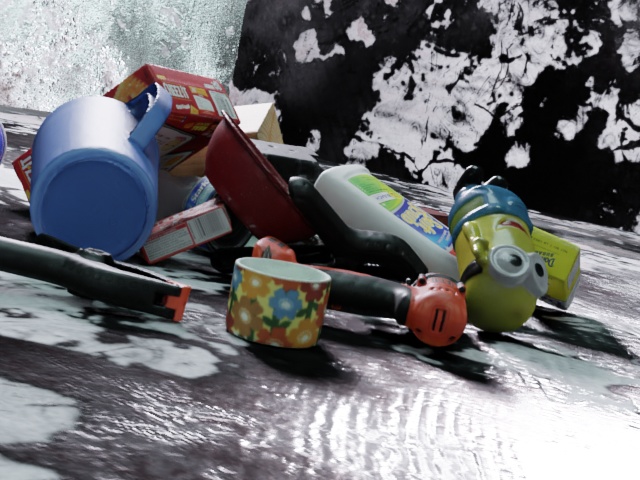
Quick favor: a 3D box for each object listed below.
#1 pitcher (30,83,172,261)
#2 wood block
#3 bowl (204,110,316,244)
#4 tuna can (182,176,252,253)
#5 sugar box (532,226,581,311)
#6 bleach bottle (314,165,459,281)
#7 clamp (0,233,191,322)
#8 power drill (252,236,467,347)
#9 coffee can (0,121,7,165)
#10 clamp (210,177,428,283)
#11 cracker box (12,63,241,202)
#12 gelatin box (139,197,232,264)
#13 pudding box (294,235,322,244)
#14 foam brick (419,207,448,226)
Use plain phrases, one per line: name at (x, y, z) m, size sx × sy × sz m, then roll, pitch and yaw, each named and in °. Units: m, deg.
pitcher at (-0.207, -0.064, 1.015) m, size 0.145 × 0.149 × 0.243 m, roll -3°, pitch 16°, yaw -11°
wood block at (-0.158, -0.110, 1.374) m, size 0.206 × 0.090 × 0.090 m, roll -4°, pitch 32°, yaw 16°
bowl at (-0.065, -0.049, 1.055) m, size 0.162 × 0.055 × 0.162 m, roll 50°, pitch 2°, yaw -3°
tuna can at (-0.104, -0.027, 1.133) m, size 0.034 × 0.086 × 0.085 m, roll 19°, pitch 10°, yaw 38°
sugar box at (0.232, 0.028, 1.154) m, size 0.093 × 0.048 × 0.176 m, roll 24°, pitch -9°, yaw 19°
bleach bottle at (0.108, 0.007, 1.122) m, size 0.251 × 0.068 × 0.102 m, roll 33°, pitch 21°, yaw 24°
clamp at (-0.183, 0.023, 0.798) m, size 0.172 × 0.039 × 0.120 m, roll 14°, pitch 8°, yaw 25°
power drill at (0.035, 0.041, 0.923) m, size 0.187 × 0.057 × 0.184 m, roll 11°, pitch 3°, yaw 4°
coffee can at (-0.430, -0.110, 1.224) m, size 0.103 × 0.103 × 0.140 m, roll 11°, pitch 7°, yaw -2°
clamp at (0.010, 0.016, 1.018) m, size 0.209 × 0.036 × 0.165 m, roll 23°, pitch -36°, yaw -31°
cracker box at (-0.223, -0.116, 1.238) m, size 0.214 × 0.072 × 0.164 m, roll -30°, pitch -10°, yaw 22°
gelatin box at (-0.130, -0.010, 1.029) m, size 0.089 × 0.030 × 0.073 m, roll -22°, pitch 11°, yaw -1°
pudding box at (-0.008, 0.001, 1.165) m, size 0.090 × 0.039 × 0.113 m, roll 30°, pitch 10°, yaw 14°
foam brick at (0.119, 0.001, 1.294) m, size 0.051 × 0.078 × 0.053 m, roll 7°, pitch 10°, yaw -35°
